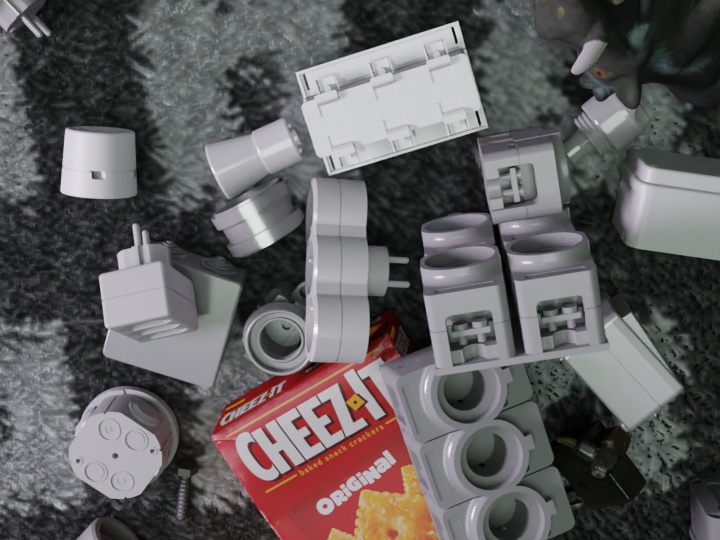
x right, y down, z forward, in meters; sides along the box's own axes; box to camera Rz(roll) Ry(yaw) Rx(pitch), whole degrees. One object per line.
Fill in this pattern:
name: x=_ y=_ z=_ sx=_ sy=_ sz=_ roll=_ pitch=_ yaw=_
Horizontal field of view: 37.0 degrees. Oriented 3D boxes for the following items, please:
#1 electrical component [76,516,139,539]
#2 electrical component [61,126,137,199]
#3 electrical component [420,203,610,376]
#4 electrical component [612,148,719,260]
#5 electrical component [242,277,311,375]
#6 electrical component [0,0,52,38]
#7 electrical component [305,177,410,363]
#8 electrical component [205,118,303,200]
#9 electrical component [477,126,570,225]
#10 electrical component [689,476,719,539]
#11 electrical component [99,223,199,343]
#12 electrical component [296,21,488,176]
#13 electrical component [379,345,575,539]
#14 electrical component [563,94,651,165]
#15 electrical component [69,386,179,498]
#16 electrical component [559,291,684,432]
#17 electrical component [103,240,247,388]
electrical component: x=-0.189 y=0.274 z=0.892 sx=0.138 sy=0.052 sz=0.073 roll=41 pitch=103 yaw=-8
electrical component: x=-0.192 y=-0.080 z=0.794 sx=0.055 sy=0.055 sz=0.047 roll=5 pitch=102 yaw=2
electrical component: x=0.098 y=0.003 z=0.730 sx=0.105 sy=0.186 sz=0.060 roll=-9 pitch=105 yaw=6
electrical component: x=0.244 y=-0.046 z=0.765 sx=0.113 sy=0.078 sz=0.057 roll=8 pitch=108 yaw=1
electrical component: x=-0.058 y=0.046 z=0.819 sx=0.058 sy=0.057 sz=0.078 roll=39 pitch=104 yaw=-7
electrical component: x=-0.249 y=-0.194 z=0.759 sx=0.047 sy=0.065 sz=0.076 roll=-41 pitch=99 yaw=13
electrical component: x=0.000 y=0.000 z=0.779 sx=0.074 sy=0.052 sz=0.138 roll=3 pitch=69 yaw=-10
electrical component: x=-0.075 y=-0.085 z=0.793 sx=0.065 sy=0.044 sz=0.044 roll=-24 pitch=103 yaw=4
electrical component: x=0.116 y=-0.069 z=0.759 sx=0.056 sy=0.089 sz=0.050 roll=-10 pitch=105 yaw=6
electrical component: x=0.317 y=0.197 z=0.828 sx=0.113 sy=0.078 sz=0.057 roll=-6 pitch=102 yaw=5
electrical component: x=-0.151 y=0.005 z=0.761 sx=0.047 sy=0.065 sz=0.076 roll=-12 pitch=75 yaw=7
electrical component: x=0.022 y=-0.119 z=0.765 sx=0.121 sy=0.063 sz=0.078 roll=-16 pitch=104 yaw=8
electrical component: x=0.084 y=0.126 z=0.766 sx=0.089 sy=0.062 sz=0.150 roll=-21 pitch=99 yaw=-9
electrical component: x=0.173 y=-0.102 z=0.771 sx=0.062 sy=0.043 sz=0.043 roll=-39 pitch=100 yaw=14
electrical component: x=-0.188 y=0.137 z=0.855 sx=0.080 sy=0.051 sz=0.080 roll=1 pitch=106 yaw=3
electrical component: x=0.199 y=0.070 z=0.807 sx=0.061 sy=0.061 sz=0.096 roll=-41 pitch=99 yaw=13
electrical component: x=-0.139 y=0.031 z=0.824 sx=0.100 sy=0.048 sz=0.099 roll=17 pitch=106 yaw=-1
